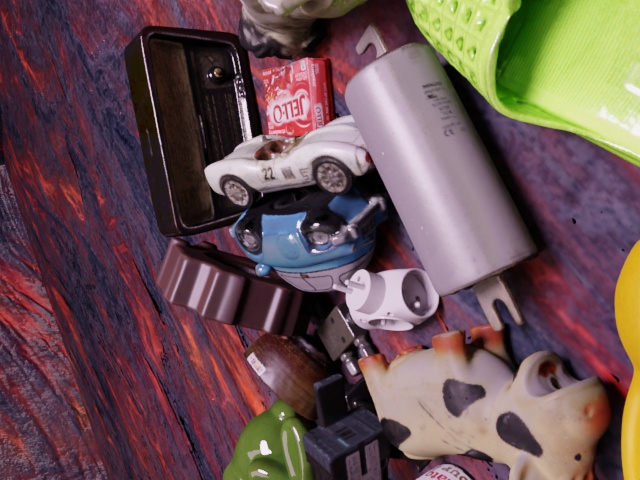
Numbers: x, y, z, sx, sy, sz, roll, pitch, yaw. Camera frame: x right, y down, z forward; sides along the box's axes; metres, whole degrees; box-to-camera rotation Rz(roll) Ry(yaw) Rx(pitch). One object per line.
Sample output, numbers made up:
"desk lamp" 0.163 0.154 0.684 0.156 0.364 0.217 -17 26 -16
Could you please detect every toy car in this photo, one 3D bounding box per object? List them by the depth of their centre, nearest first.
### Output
"toy car" -0.022 -0.074 0.499 0.202 0.073 0.056 -5 120 38
"toy car" -0.001 -0.002 0.524 0.162 0.109 0.102 2 126 43

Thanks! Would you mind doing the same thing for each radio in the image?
"radio" -0.140 -0.125 0.637 0.073 0.131 0.229 0 101 54

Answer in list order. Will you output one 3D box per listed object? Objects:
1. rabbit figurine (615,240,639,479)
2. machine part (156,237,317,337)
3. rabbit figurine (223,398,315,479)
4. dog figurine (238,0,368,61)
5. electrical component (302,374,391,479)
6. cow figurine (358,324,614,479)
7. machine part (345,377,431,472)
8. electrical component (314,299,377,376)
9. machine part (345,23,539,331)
"rabbit figurine" 0.213 0.069 0.252 0.173 0.122 0.162 -122 26 -46
"machine part" -0.090 0.050 0.593 0.180 0.179 0.056 22 94 49
"rabbit figurine" -0.021 0.277 0.623 0.159 0.121 0.170 -66 30 13
"dog figurine" -0.004 -0.207 0.443 0.172 0.190 0.121 26 93 16
"electrical component" 0.026 0.187 0.497 0.048 0.075 0.119 17 115 54
"cow figurine" 0.119 0.129 0.401 0.195 0.085 0.127 -30 70 52
"machine part" 0.063 0.185 0.540 0.139 0.039 0.084 -9 89 57
"electrical component" 0.024 0.097 0.577 0.094 0.021 0.063 58 141 25
"machine part" 0.085 -0.050 0.388 0.079 0.079 0.243 -36 74 53
